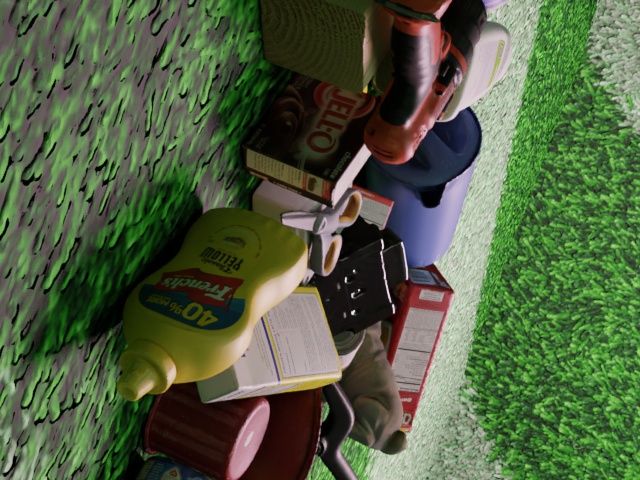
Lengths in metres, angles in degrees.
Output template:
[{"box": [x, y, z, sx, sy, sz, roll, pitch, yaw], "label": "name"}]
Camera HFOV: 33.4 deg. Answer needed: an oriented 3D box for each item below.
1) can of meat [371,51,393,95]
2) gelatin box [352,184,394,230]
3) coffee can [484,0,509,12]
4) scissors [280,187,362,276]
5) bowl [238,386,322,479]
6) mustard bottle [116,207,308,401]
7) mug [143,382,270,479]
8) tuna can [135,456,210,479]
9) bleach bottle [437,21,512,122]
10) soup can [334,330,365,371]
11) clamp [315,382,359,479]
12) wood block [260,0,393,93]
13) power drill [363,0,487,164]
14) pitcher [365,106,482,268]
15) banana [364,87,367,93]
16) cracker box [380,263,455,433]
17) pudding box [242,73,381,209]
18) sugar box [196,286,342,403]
[{"box": [0.101, -0.211, 1.164, 0.083, 0.057, 0.102, -45, 152, -49], "label": "can of meat"}, {"box": [0.029, -0.015, 1.152, 0.030, 0.073, 0.089, 24, -86, 65], "label": "gelatin box"}, {"box": [0.167, -0.327, 1.145, 0.102, 0.103, 0.140, -62, 162, -23], "label": "coffee can"}, {"box": [-0.006, 0.001, 0.944, 0.201, 0.016, 0.096, -31, 140, -65], "label": "scissors"}, {"box": [-0.060, 0.179, 1.052, 0.162, 0.055, 0.162, -36, -132, 52], "label": "bowl"}, {"box": [-0.091, 0.051, 0.797, 0.191, 0.096, 0.058, -52, 156, -45], "label": "mustard bottle"}, {"box": [-0.095, 0.166, 0.956, 0.093, 0.081, 0.117, -66, 164, -9], "label": "mug"}, {"box": [-0.123, 0.225, 0.934, 0.086, 0.086, 0.033, 87, 28, -55], "label": "tuna can"}, {"box": [0.162, -0.191, 1.170, 0.250, 0.068, 0.103, -25, 135, -66], "label": "bleach bottle"}, {"box": [0.013, 0.113, 1.226, 0.068, 0.068, 0.102, -63, 177, -21], "label": "soup can"}, {"box": [-0.021, 0.235, 1.226, 0.036, 0.164, 0.210, -111, -161, -61], "label": "clamp"}, {"box": [0.039, -0.230, 0.872, 0.206, 0.091, 0.090, -59, 163, -30], "label": "wood block"}, {"box": [0.093, -0.174, 0.845, 0.184, 0.057, 0.187, -61, 163, -26], "label": "power drill"}, {"box": [0.115, -0.074, 1.286, 0.149, 0.145, 0.243, -49, 161, -21], "label": "pitcher"}, {"box": [0.024, -0.158, 0.996, 0.198, 0.037, 0.069, 75, 25, -74], "label": "banana"}, {"box": [0.101, 0.125, 1.432, 0.164, 0.072, 0.214, -119, -140, -64], "label": "cracker box"}, {"box": [-0.002, -0.089, 0.919, 0.113, 0.090, 0.039, -58, 161, -33], "label": "pudding box"}, {"box": [-0.050, 0.088, 0.932, 0.175, 0.048, 0.093, 6, 63, -57], "label": "sugar box"}]
